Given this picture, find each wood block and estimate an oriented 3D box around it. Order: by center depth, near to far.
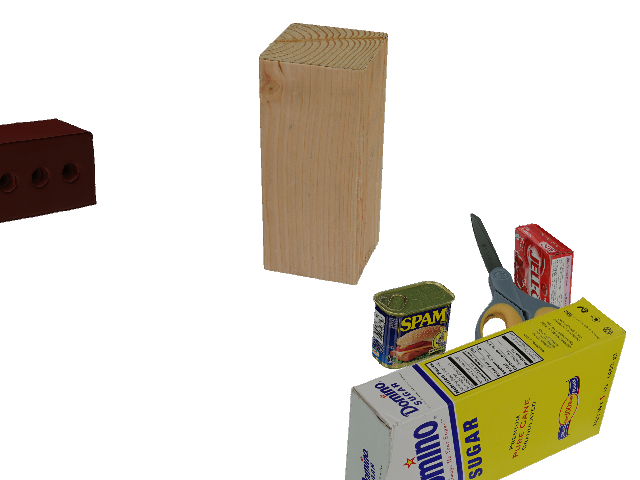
[{"bbox_3d":[0.003,-0.075,0.942,0.091,0.206,0.090,10,33,15],"label":"wood block"}]

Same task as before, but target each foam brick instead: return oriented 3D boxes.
[{"bbox_3d":[-0.197,-0.048,0.711,0.078,0.053,0.051,-15,26,-37],"label":"foam brick"}]

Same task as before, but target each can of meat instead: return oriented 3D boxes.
[{"bbox_3d":[0.114,0.107,1.342,0.101,0.084,0.058,-12,30,-28],"label":"can of meat"}]

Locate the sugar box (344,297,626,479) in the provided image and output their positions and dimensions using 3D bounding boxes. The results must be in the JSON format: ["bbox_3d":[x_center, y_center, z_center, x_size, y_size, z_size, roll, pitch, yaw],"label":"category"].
[{"bbox_3d":[0.100,0.105,0.648,0.176,0.093,0.048,-20,41,-27],"label":"sugar box"}]

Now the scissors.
[{"bbox_3d":[0.171,0.040,0.900,0.096,0.016,0.201,6,38,6],"label":"scissors"}]

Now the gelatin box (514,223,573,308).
[{"bbox_3d":[0.233,0.037,1.126,0.030,0.089,0.073,-13,29,-15],"label":"gelatin box"}]
